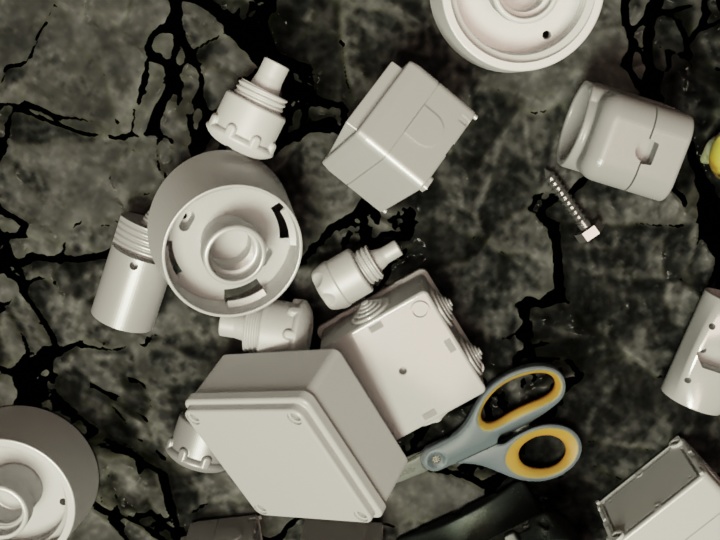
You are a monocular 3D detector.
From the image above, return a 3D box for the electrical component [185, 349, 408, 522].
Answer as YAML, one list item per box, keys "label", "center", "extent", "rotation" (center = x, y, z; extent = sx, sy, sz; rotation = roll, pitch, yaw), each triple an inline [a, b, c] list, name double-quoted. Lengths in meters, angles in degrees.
- label: "electrical component"
  center: [-0.042, 0.109, 0.710]
  extent: [0.109, 0.056, 0.108]
  rotation: [-6, 126, 38]

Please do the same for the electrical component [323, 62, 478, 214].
- label: "electrical component"
  center: [0.018, -0.082, 0.676]
  extent: [0.061, 0.096, 0.061]
  rotation: [38, 73, -9]

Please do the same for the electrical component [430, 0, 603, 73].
- label: "electrical component"
  center: [0.098, -0.174, 0.663]
  extent: [0.108, 0.060, 0.108]
  rotation: [0, 105, 0]

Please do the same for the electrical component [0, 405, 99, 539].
- label: "electrical component"
  center: [-0.245, 0.157, 0.757]
  extent: [0.108, 0.060, 0.108]
  rotation: [0, 106, 1]

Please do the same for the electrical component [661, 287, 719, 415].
- label: "electrical component"
  center: [0.258, 0.061, 0.737]
  extent: [0.079, 0.043, 0.077]
  rotation: [18, 105, -5]

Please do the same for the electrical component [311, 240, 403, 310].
- label: "electrical component"
  center: [0.000, 0.000, 0.726]
  extent: [0.061, 0.035, 0.035]
  rotation: [-31, 103, 6]

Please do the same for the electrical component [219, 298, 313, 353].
- label: "electrical component"
  center: [-0.064, 0.041, 0.733]
  extent: [0.062, 0.048, 0.048]
  rotation: [8, 105, 5]

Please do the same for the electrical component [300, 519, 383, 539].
- label: "electrical component"
  center: [-0.013, 0.242, 0.771]
  extent: [0.057, 0.078, 0.113]
  rotation: [0, 106, 3]

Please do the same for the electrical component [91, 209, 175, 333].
- label: "electrical component"
  center: [-0.148, -0.003, 0.721]
  extent: [0.043, 0.043, 0.081]
  rotation: [20, 105, -5]

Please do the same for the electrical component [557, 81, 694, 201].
- label: "electrical component"
  center: [0.161, -0.083, 0.670]
  extent: [0.059, 0.095, 0.053]
  rotation: [17, 105, -4]

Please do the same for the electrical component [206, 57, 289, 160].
- label: "electrical component"
  center: [-0.067, -0.105, 0.693]
  extent: [0.048, 0.048, 0.062]
  rotation: [26, 97, -7]

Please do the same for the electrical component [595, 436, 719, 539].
- label: "electrical component"
  center: [0.216, 0.178, 0.759]
  extent: [0.096, 0.061, 0.061]
  rotation: [-42, 101, 11]

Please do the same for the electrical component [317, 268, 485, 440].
- label: "electrical component"
  center: [0.029, 0.061, 0.735]
  extent: [0.100, 0.048, 0.099]
  rotation: [-30, 103, 8]

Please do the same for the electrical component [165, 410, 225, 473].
- label: "electrical component"
  center: [-0.106, 0.107, 0.752]
  extent: [0.048, 0.048, 0.062]
  rotation: [18, 97, -5]

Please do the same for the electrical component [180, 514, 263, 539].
- label: "electrical component"
  center: [-0.097, 0.235, 0.777]
  extent: [0.061, 0.061, 0.096]
  rotation: [-7, 105, 2]

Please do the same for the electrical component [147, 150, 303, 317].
- label: "electrical component"
  center: [-0.086, -0.022, 0.697]
  extent: [0.099, 0.064, 0.099]
  rotation: [-7, 114, -16]
